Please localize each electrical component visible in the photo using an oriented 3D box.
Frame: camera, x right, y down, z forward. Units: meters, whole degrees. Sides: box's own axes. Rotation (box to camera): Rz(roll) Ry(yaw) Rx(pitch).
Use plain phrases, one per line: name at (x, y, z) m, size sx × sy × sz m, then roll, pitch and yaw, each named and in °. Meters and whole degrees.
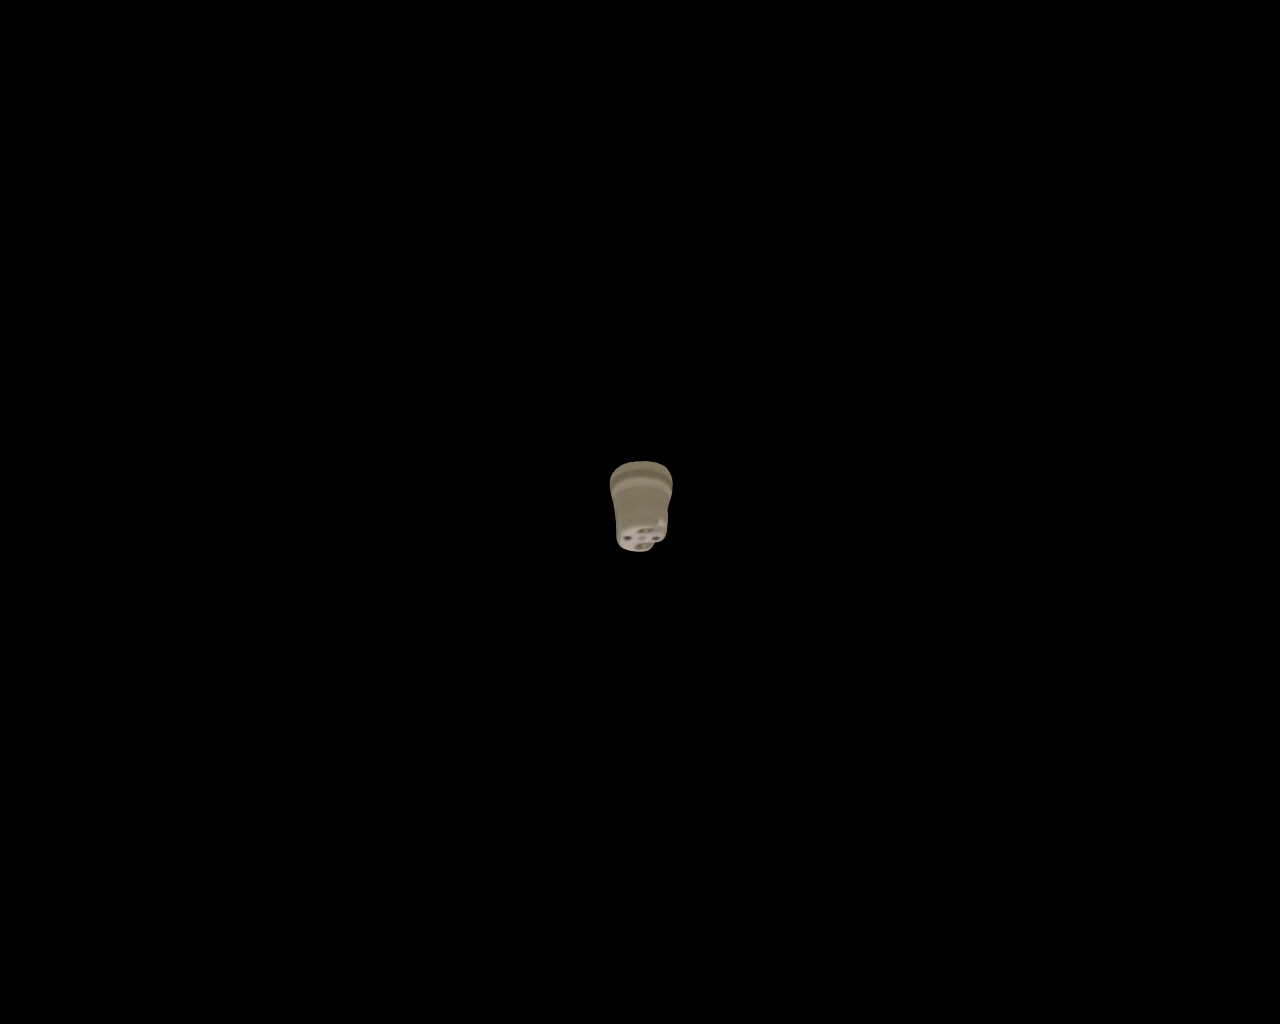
electrical component at (0.001, -0.003, 0.650) m, size 0.040 × 0.046 × 0.040 m, roll 0°, pitch -33°, yaw 0°
